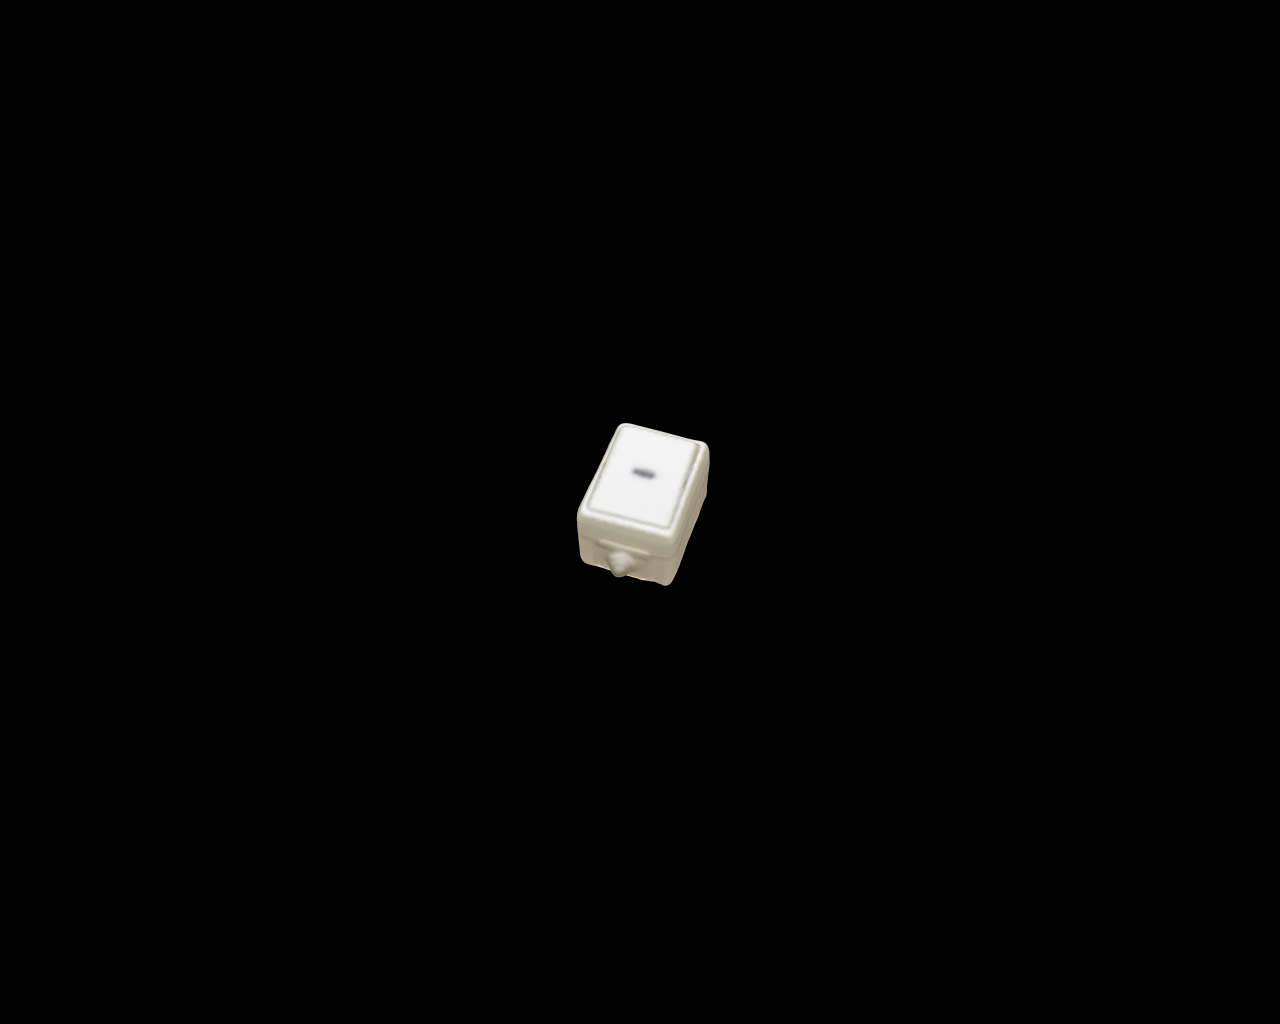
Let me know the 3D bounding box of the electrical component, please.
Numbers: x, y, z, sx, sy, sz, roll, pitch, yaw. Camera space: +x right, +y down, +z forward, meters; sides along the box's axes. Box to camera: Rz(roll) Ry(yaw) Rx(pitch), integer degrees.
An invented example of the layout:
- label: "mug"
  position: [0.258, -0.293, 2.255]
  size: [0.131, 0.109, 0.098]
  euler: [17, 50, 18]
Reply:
- label: "electrical component"
  position: [0.001, -0.003, 0.650]
  size: [0.062, 0.096, 0.061]
  euler: [15, -36, 11]
